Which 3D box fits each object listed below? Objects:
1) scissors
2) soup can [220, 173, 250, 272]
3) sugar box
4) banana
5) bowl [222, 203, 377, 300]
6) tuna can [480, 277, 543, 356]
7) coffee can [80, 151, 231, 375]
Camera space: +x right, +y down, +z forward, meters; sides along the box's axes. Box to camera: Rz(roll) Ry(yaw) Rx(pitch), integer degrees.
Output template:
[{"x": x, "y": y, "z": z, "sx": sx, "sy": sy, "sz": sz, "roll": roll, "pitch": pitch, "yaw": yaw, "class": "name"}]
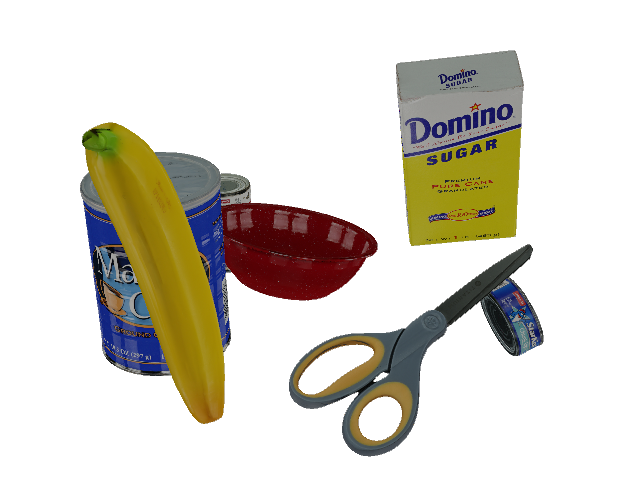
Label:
[{"x": 0.078, "y": 0.076, "z": 0.722, "sx": 0.201, "sy": 0.096, "sz": 0.016, "roll": -22, "pitch": -29, "yaw": -10, "class": "scissors"}, {"x": -0.116, "y": -0.022, "z": 1.276, "sx": 0.068, "sy": 0.102, "sz": 0.068, "roll": 0, "pitch": 25, "yaw": 0, "class": "soup can"}, {"x": 0.111, "y": -0.068, "z": 0.850, "sx": 0.093, "sy": 0.048, "sz": 0.176, "roll": -6, "pitch": -37, "yaw": 4, "class": "sugar box"}, {"x": -0.090, "y": 0.011, "z": 0.578, "sx": 0.037, "sy": 0.198, "sz": 0.069, "roll": -9, "pitch": 35, "yaw": 13, "class": "banana"}, {"x": -0.030, "y": 0.014, "z": 1.002, "sx": 0.162, "sy": 0.055, "sz": 0.162, "roll": 10, "pitch": 17, "yaw": -3, "class": "bowl"}, {"x": 0.214, "y": 0.086, "z": 1.201, "sx": 0.033, "sy": 0.086, "sz": 0.086, "roll": -26, "pitch": 3, "yaw": -7, "class": "tuna can"}, {"x": -0.123, "y": 0.016, "z": 0.812, "sx": 0.103, "sy": 0.140, "sz": 0.103, "roll": -1, "pitch": 28, "yaw": 0, "class": "coffee can"}]
